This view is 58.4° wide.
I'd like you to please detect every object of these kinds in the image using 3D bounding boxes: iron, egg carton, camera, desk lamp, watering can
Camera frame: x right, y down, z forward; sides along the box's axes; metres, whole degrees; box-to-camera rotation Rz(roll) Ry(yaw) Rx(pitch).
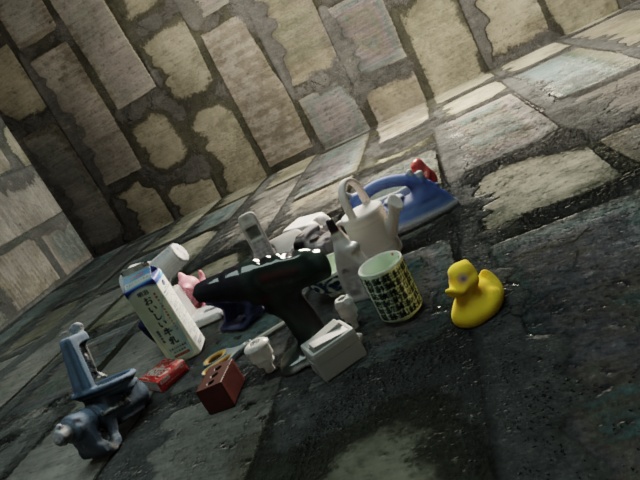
[{"bbox_3d":[0.182,-0.096,1.357,0.258,0.141,0.118,-23,16,15],"label":"iron"},{"bbox_3d":[-0.034,-0.025,1.631,0.149,0.069,0.107,-13,21,43],"label":"egg carton"},{"bbox_3d":[0.013,0.005,1.395,0.142,0.101,0.137,-9,24,49],"label":"camera"},{"bbox_3d":[-0.365,0.125,1.435,0.203,0.214,0.118,-24,16,13],"label":"desk lamp"},{"bbox_3d":[0.103,-0.050,1.242,0.172,0.194,0.101,-23,16,17],"label":"watering can"}]

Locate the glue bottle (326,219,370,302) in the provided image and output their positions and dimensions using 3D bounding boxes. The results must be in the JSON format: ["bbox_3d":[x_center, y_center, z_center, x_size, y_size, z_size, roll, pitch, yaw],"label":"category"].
[{"bbox_3d":[0.056,0.035,1.088,0.078,0.173,0.037,-17,19,34],"label":"glue bottle"}]

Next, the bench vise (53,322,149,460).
[{"bbox_3d":[-0.413,0.268,1.043,0.121,0.220,0.207,-26,16,5],"label":"bench vise"}]

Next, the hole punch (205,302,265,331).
[{"bbox_3d":[-0.191,0.146,1.302,0.108,0.091,0.101,-12,22,45],"label":"hole punch"}]

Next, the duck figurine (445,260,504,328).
[{"bbox_3d":[0.225,0.069,0.857,0.105,0.086,0.077,-39,19,-34],"label":"duck figurine"}]

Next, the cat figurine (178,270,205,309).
[{"bbox_3d":[-0.339,0.129,1.559,0.067,0.118,0.128,-20,17,25],"label":"cat figurine"}]

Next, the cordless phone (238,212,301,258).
[{"bbox_3d":[-0.119,-0.003,1.486,0.147,0.185,0.094,-28,16,-2],"label":"cordless phone"}]

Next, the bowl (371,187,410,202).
[{"bbox_3d":[0.192,-0.107,1.500,0.167,0.075,0.167,-26,16,8],"label":"bowl"}]

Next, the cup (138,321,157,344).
[{"bbox_3d":[-0.366,0.215,1.369,0.092,0.095,0.117,-39,19,-35],"label":"cup"}]

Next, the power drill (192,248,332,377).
[{"bbox_3d":[-0.070,0.119,0.966,0.229,0.209,0.075,-26,16,5],"label":"power drill"}]

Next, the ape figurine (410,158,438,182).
[{"bbox_3d":[0.275,-0.178,1.558,0.076,0.092,0.077,-29,16,-5],"label":"ape figurine"}]
